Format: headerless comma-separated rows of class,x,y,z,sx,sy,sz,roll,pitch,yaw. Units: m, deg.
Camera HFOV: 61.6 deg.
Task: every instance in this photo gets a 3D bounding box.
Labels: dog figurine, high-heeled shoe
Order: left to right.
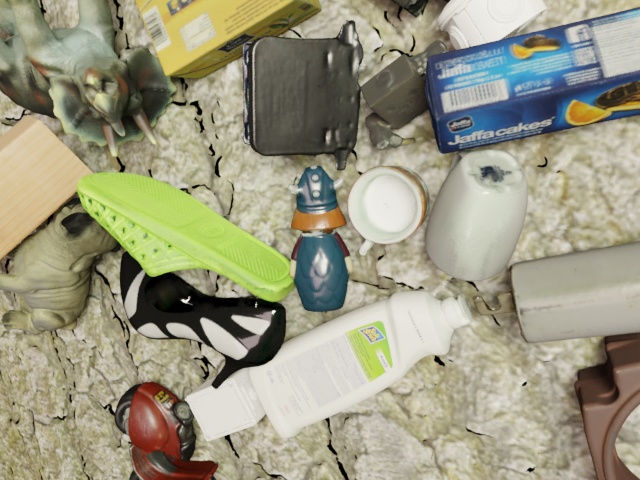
dog figurine,-0.318,0.041,0.697,0.191,0.121,0.172,-16,140,15
high-heeled shoe,-0.145,0.059,0.624,0.249,0.086,0.145,44,116,20

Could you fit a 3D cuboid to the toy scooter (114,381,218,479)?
toy scooter,-0.196,0.278,0.714,0.135,0.075,0.183,6,108,22

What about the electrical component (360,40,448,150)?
electrical component,0.085,-0.129,0.502,0.102,0.078,0.045,-30,65,20

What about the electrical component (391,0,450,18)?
electrical component,0.084,-0.271,0.473,0.134,0.058,0.115,40,116,11

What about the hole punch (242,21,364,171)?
hole punch,-0.023,-0.143,0.538,0.116,0.092,0.142,-4,105,-20

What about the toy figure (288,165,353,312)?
toy figure,-0.003,-0.001,0.573,0.058,0.064,0.154,8,103,60

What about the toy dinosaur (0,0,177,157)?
toy dinosaur,-0.324,-0.205,0.636,0.405,0.131,0.191,14,128,34

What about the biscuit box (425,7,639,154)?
biscuit box,0.187,-0.125,0.425,0.203,0.062,0.059,-10,68,13

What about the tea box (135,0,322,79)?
tea box,-0.096,-0.245,0.551,0.170,0.068,0.098,-18,96,25

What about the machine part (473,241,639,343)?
machine part,0.257,0.042,0.460,0.243,0.079,0.079,-14,96,25

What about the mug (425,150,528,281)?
mug,0.140,-0.035,0.473,0.081,0.109,0.107,0,147,-1

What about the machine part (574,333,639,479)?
machine part,0.337,0.174,0.450,0.201,0.087,0.201,-14,98,25
